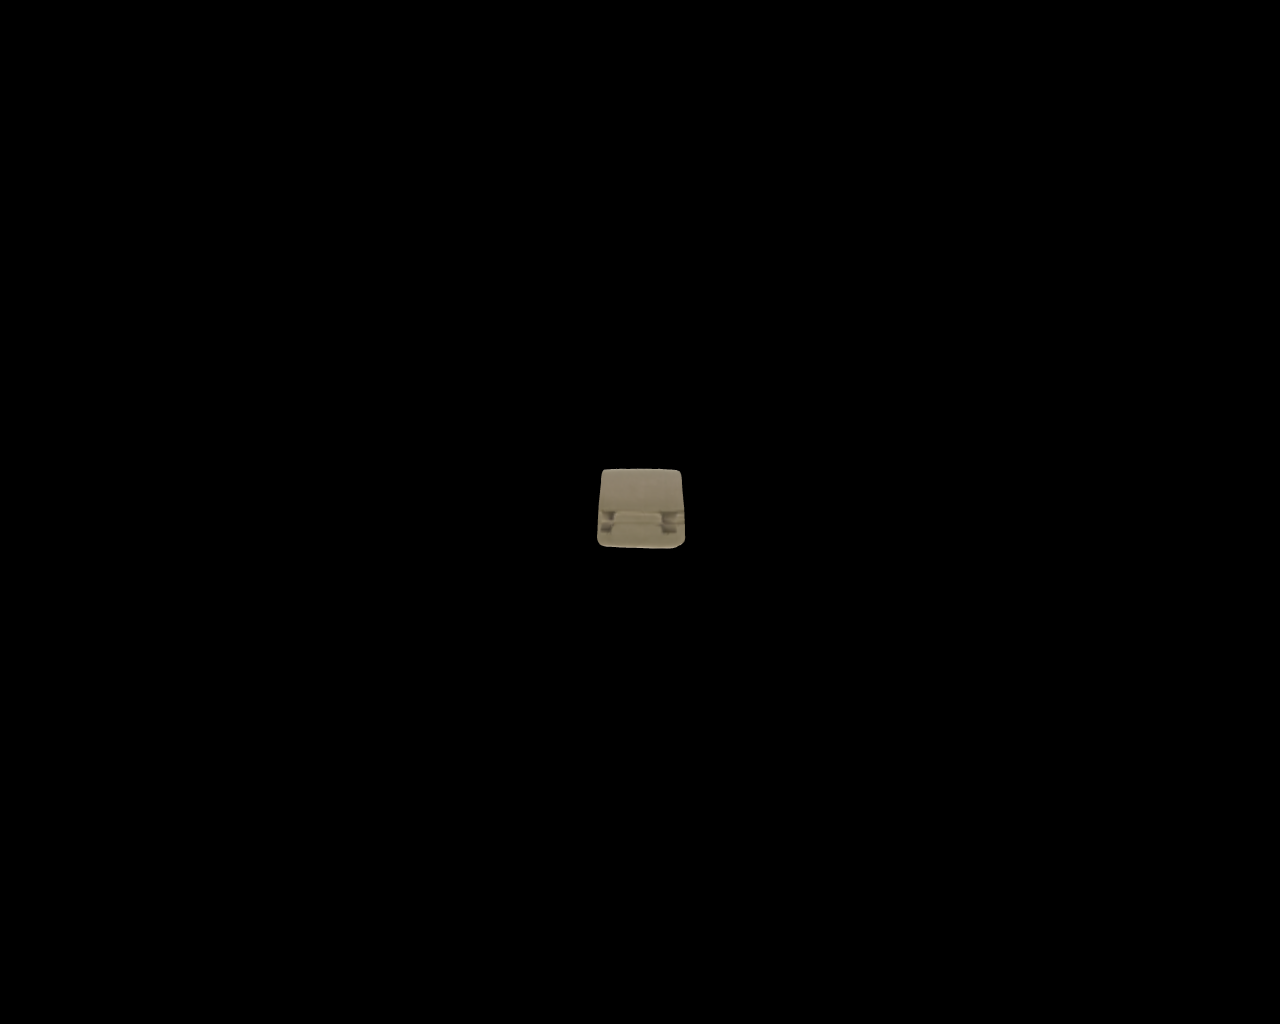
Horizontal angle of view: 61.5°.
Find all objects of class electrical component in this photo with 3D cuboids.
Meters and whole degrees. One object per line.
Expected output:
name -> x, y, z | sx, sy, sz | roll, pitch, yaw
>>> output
electrical component -> 0.001, -0.003, 0.650 | 0.055, 0.047, 0.055 | 0, 0, 0
